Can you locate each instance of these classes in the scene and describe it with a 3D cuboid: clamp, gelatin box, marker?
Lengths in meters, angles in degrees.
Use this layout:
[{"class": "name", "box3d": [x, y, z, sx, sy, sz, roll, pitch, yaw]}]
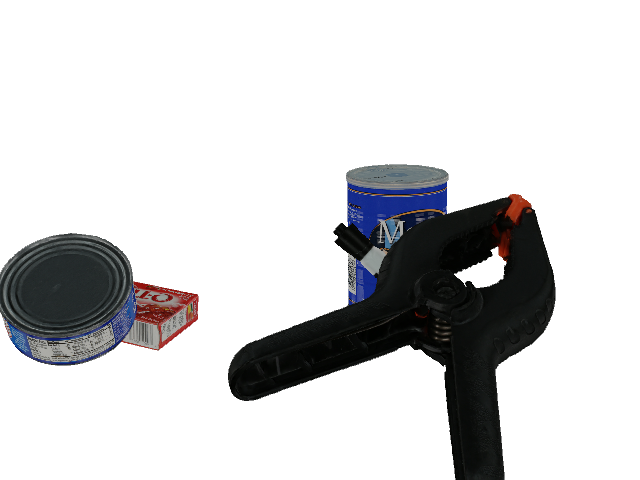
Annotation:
[{"class": "clamp", "box3d": [0.058, 0.041, 0.458, 0.120, 0.039, 0.171, 36, 54, 23]}, {"class": "gelatin box", "box3d": [-0.168, 0.066, 0.983, 0.089, 0.030, 0.073, 11, 22, 21]}, {"class": "marker", "box3d": [0.057, 0.031, 0.756, 0.121, 0.020, 0.020, 42, 1, 1]}]

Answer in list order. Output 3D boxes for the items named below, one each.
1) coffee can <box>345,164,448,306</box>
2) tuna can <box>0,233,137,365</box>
[{"class": "coffee can", "box3d": [0.078, 0.000, 1.087, 0.103, 0.140, 0.103, -1, 14, 0]}, {"class": "tuna can", "box3d": [-0.161, 0.037, 0.682, 0.086, 0.086, 0.034, 0, -43, 0]}]
